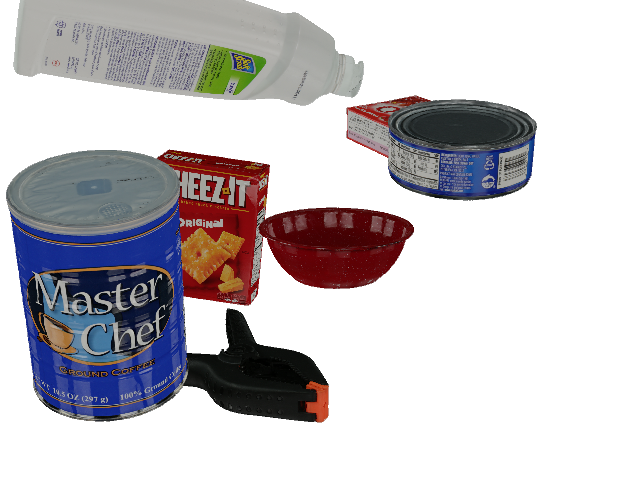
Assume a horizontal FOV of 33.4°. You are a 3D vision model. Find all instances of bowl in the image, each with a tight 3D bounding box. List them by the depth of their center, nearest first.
[{"bbox_3d":[0.017,0.011,1.110,0.162,0.055,0.162,0,16,0],"label":"bowl"}]

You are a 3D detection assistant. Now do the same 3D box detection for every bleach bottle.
[{"bbox_3d":[-0.093,-0.143,0.791,0.250,0.068,0.103,11,-27,-14],"label":"bleach bottle"}]

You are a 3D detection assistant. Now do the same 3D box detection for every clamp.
[{"bbox_3d":[-0.066,0.105,0.906,0.210,0.036,0.164,12,21,35],"label":"clamp"}]

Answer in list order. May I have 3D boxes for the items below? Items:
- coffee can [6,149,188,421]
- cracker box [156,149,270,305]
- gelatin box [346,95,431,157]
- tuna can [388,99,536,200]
[{"bbox_3d":[-0.137,0.027,0.673,0.103,0.140,0.103,1,29,-1],"label":"coffee can"},{"bbox_3d":[-0.171,-0.018,1.621,0.164,0.214,0.072,9,18,8],"label":"cracker box"},{"bbox_3d":[0.075,-0.090,0.861,0.073,0.030,0.089,-15,27,-31],"label":"gelatin box"},{"bbox_3d":[0.082,-0.054,0.625,0.086,0.034,0.086,0,25,0],"label":"tuna can"}]
